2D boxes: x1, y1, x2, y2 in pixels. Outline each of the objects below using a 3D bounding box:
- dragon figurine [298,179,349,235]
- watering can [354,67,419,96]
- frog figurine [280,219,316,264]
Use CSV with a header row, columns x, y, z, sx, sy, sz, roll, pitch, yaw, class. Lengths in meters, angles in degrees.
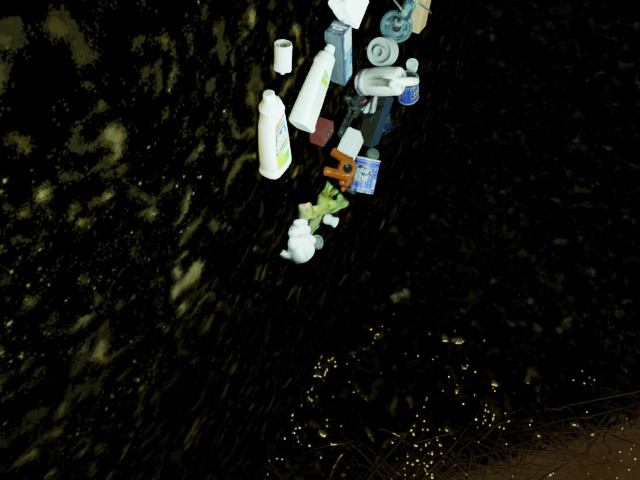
x,y,z,sx,sy,sz,roll,pitch,yaw,class
0.006,-0.103,2.051,0.242,0.123,0.407,-49,162,3,dragon figurine
0.224,-0.565,1.837,0.352,0.224,0.102,-35,127,-59,watering can
-0.065,0.001,1.876,0.138,0.124,0.157,-6,133,-50,frog figurine
